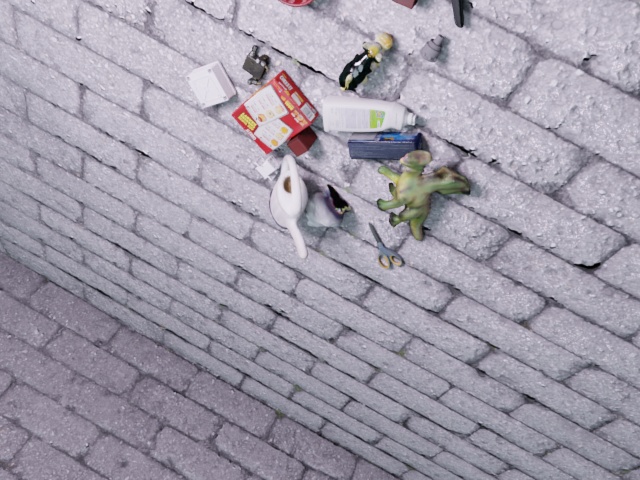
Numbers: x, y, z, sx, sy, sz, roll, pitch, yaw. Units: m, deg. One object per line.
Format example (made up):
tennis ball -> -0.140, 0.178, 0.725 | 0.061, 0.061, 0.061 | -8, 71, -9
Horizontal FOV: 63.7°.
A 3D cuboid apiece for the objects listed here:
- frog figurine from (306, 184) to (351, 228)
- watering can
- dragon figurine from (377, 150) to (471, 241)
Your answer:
frog figurine -> 0.005, -0.084, 1.666 | 0.136, 0.126, 0.157 | 32, 129, -30
watering can -> -0.092, -0.090, 1.608 | 0.104, 0.352, 0.221 | -2, 163, -15
dragon figurine -> 0.305, -0.122, 1.458 | 0.241, 0.125, 0.404 | -9, 146, 32
